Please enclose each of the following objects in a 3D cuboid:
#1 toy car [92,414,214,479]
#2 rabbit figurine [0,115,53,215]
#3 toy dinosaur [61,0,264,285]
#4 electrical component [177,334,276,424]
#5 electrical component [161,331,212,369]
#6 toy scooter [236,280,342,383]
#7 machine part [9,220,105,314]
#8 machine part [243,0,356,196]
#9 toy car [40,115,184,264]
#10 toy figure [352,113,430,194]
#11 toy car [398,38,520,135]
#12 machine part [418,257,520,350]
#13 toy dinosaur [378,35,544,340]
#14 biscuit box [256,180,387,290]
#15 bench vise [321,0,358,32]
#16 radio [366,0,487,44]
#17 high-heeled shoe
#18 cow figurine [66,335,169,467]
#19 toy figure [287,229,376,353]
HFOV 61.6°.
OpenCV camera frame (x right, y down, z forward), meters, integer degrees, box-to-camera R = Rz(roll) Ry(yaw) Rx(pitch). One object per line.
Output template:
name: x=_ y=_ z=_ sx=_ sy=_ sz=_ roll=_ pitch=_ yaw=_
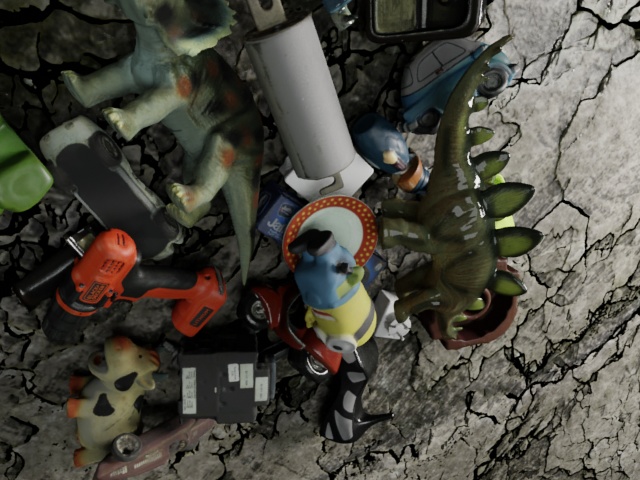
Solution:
toy car: x=-0.225 y=0.289 z=0.759 sx=0.202 sy=0.053 sz=0.089 roll=-15 pitch=139 yaw=-58
rabbit figurine: x=-0.379 y=-0.060 z=0.530 sx=0.170 sy=0.159 sz=0.121 roll=-41 pitch=121 yaw=-19
toy dinosaur: x=-0.130 y=-0.138 z=0.606 sx=0.192 sy=0.131 sz=0.404 roll=-43 pitch=134 yaw=-14
electrical component: x=-0.129 y=0.192 z=0.743 sx=0.134 sy=0.058 sz=0.114 roll=2 pitch=109 yaw=-10
electrical component: x=-0.179 y=0.162 z=0.771 sx=0.094 sy=0.021 sz=0.063 roll=36 pitch=98 yaw=-8
toy scooter: x=-0.019 y=0.107 z=0.772 sx=0.183 sy=0.075 sz=0.135 roll=46 pitch=68 yaw=-18
machine part: x=-0.315 y=0.036 z=0.668 sx=0.139 sy=0.039 sz=0.084 roll=-36 pitch=130 yaw=-3
machine part: x=-0.019 y=-0.155 z=0.595 sx=0.079 sy=0.079 sz=0.242 roll=-26 pitch=122 yaw=-6
toy car: x=-0.242 y=-0.052 z=0.639 sx=0.073 sy=0.056 sz=0.201 roll=-30 pitch=124 yaw=3
toy figure: x=0.106 y=-0.109 z=0.733 sx=0.154 sy=0.058 sz=0.064 roll=41 pitch=54 yaw=-33
toy car: x=0.161 y=-0.207 z=0.692 sx=0.162 sy=0.109 sz=0.103 roll=-30 pitch=99 yaw=9
machine part: x=0.245 y=0.096 z=0.887 sx=0.179 sy=0.056 sz=0.179 roll=-7 pitch=116 yaw=-15
toy dinosaur: x=0.177 y=-0.020 z=0.700 sx=0.199 sy=0.105 sz=0.470 roll=-7 pitch=130 yaw=10
biscuit box: x=-0.002 y=-0.002 z=0.745 sx=0.202 sy=0.063 sz=0.059 roll=31 pitch=103 yaw=-30
bench vise: x=-0.015 y=-0.331 z=0.530 sx=0.224 sy=0.129 sz=0.240 roll=-30 pitch=111 yaw=14
radio: x=0.121 y=-0.338 z=0.588 sx=0.131 sy=0.073 sz=0.229 roll=7 pitch=119 yaw=18
high-heeled shoe: x=0.027 y=0.224 z=0.881 sx=0.145 sy=0.086 sz=0.248 roll=-17 pitch=104 yaw=23
cow figurine: x=-0.278 y=0.216 z=0.740 sx=0.127 sy=0.086 sz=0.194 roll=-2 pitch=119 yaw=-21
toy figure: x=0.021 y=0.066 z=0.681 sx=0.089 sy=0.082 sz=0.179 roll=-26 pitch=121 yaw=-15
